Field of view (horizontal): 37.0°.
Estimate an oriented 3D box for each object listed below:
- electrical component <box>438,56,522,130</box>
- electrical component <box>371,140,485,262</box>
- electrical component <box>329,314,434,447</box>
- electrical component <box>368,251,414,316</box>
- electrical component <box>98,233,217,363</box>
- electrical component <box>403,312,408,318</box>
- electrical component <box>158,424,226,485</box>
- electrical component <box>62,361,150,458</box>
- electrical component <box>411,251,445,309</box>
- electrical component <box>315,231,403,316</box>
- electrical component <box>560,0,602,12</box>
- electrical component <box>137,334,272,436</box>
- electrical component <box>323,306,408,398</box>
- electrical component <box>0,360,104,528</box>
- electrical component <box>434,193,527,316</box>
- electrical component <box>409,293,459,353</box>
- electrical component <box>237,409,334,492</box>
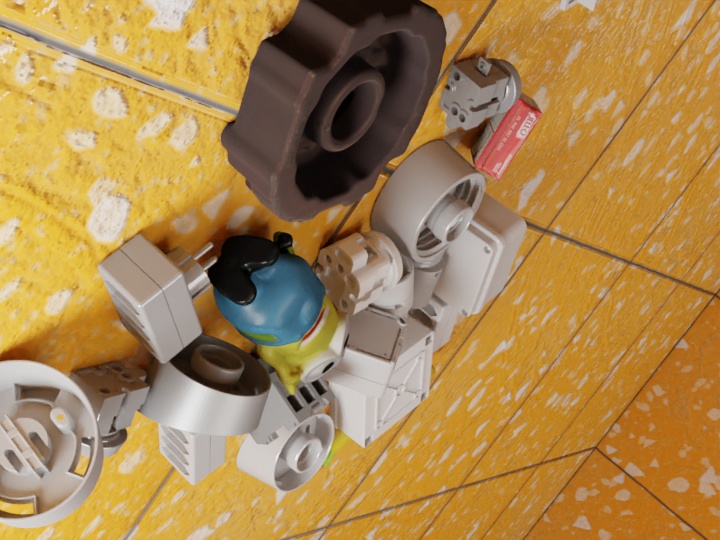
[{"bbox_3d":[0.105,-0.154,0.921,0.055,0.048,0.066,-23,146,-34],"label":"electrical component"},{"bbox_3d":[0.069,-0.057,0.981,0.108,0.060,0.108,-39,155,-23],"label":"electrical component"},{"bbox_3d":[0.022,0.114,1.140,0.109,0.056,0.108,-34,143,-33],"label":"electrical component"},{"bbox_3d":[0.025,0.011,1.015,0.055,0.055,0.047,-36,150,-29],"label":"electrical component"},{"bbox_3d":[-0.129,0.009,0.744,0.076,0.047,0.083,-41,155,-21],"label":"electrical component"},{"bbox_3d":[0.020,0.046,1.059,0.055,0.055,0.047,-30,146,-38],"label":"electrical component"},{"bbox_3d":[-0.129,0.128,0.923,0.076,0.047,0.083,-35,153,-31],"label":"electrical component"},{"bbox_3d":[-0.189,0.102,0.783,0.066,0.048,0.055,-11,128,-56],"label":"electrical component"},{"bbox_3d":[0.061,-0.005,1.066,0.043,0.043,0.081,-27,148,-42],"label":"electrical component"},{"bbox_3d":[0.000,0.000,0.949,0.057,0.058,0.078,-29,149,-35],"label":"electrical component"},{"bbox_3d":[0.186,-0.255,0.890,0.081,0.064,0.042,-38,153,-27],"label":"electrical component"},{"bbox_3d":[-0.120,0.093,0.829,0.099,0.099,0.064,-5,125,-59],"label":"electrical component"},{"bbox_3d":[-0.012,0.070,0.997,0.061,0.096,0.061,-69,176,-47],"label":"electrical component"},{"bbox_3d":[-0.216,0.114,0.691,0.099,0.099,0.064,-42,162,-19],"label":"electrical component"},{"bbox_3d":[0.112,-0.018,1.096,0.057,0.078,0.113,-36,153,-36],"label":"electrical component"},{"bbox_3d":[0.090,0.038,1.178,0.076,0.047,0.083,-32,151,-34],"label":"electrical component"},{"bbox_3d":[-0.075,0.176,1.100,0.099,0.064,0.099,-34,139,-37],"label":"electrical component"}]
